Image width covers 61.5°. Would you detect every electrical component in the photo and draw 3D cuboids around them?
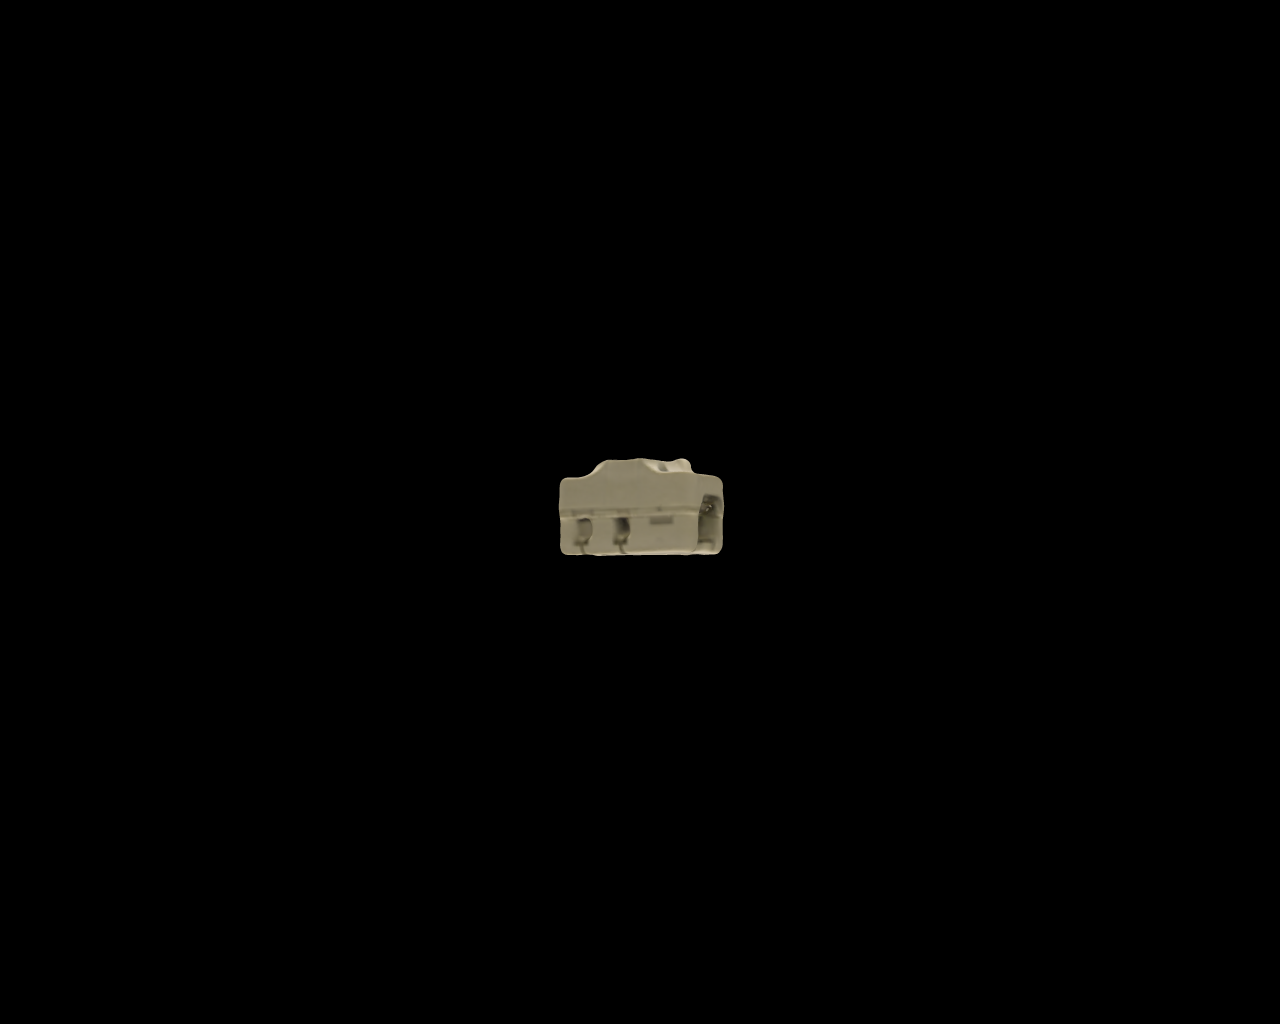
[{"bbox_3d":[0.001,-0.003,0.650,0.089,0.055,0.050,-2,-4,27],"label":"electrical component"}]
